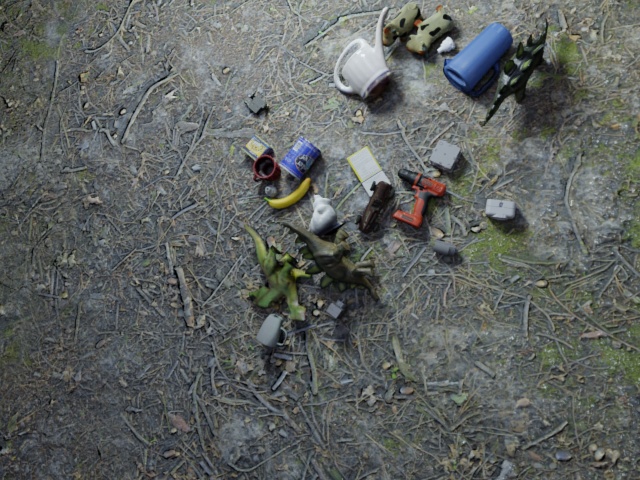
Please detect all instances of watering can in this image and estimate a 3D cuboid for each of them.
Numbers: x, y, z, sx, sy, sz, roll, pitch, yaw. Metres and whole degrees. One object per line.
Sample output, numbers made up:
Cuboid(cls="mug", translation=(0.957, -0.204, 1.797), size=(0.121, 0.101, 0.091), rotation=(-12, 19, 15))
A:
Cuboid(cls="watering can", translation=(0.190, -0.666, 1.918), size=(0.341, 0.226, 0.105), rotation=(-44, -12, 36))

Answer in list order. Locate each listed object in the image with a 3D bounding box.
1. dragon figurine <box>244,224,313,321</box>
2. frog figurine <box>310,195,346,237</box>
Cuboid(cls="dragon figurine", translation=(-0.188, 0.147, 1.932), size=(0.414, 0.241, 0.122), rotation=(38, 11, 19))
Cuboid(cls="frog figurine", translation=(0.006, -0.096, 1.898), size=(0.123, 0.161, 0.135), rotation=(-26, -14, -15))
